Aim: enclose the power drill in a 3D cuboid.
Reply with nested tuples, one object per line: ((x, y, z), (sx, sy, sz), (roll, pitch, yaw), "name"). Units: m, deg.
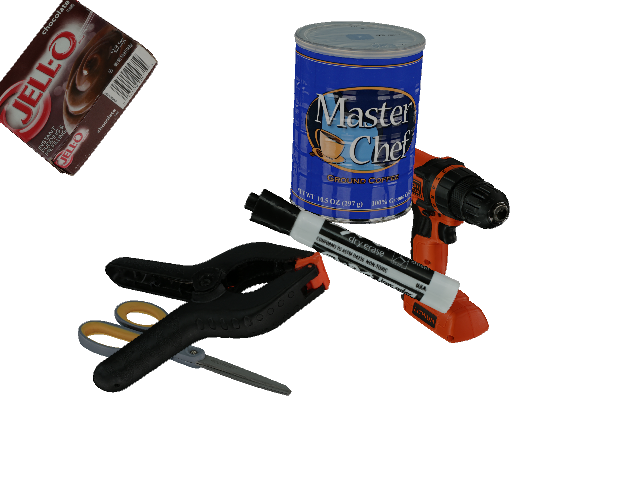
((0.134, 0.007, 1.102), (0.057, 0.188, 0.185), (-15, 26, -22), "power drill")

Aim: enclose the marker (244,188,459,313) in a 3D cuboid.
((0.016, 0.005, 0.566), (0.121, 0.020, 0.020), (25, 0, 1), "marker")

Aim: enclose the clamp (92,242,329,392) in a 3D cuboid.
((-0.080, 0.048, 0.737), (0.172, 0.120, 0.039), (-10, -42, 15), "clamp")

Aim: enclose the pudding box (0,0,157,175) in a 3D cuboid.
((-0.191, -0.119, 0.816), (0.090, 0.113, 0.039), (36, -4, 28), "pudding box")

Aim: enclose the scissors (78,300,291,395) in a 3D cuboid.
((-0.118, 0.094, 0.970), (0.202, 0.016, 0.096), (10, 28, 5), "scissors")

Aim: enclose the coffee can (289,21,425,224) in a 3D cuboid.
((0.028, -0.097, 0.861), (0.103, 0.140, 0.103), (2, 23, -1), "coffee can")
